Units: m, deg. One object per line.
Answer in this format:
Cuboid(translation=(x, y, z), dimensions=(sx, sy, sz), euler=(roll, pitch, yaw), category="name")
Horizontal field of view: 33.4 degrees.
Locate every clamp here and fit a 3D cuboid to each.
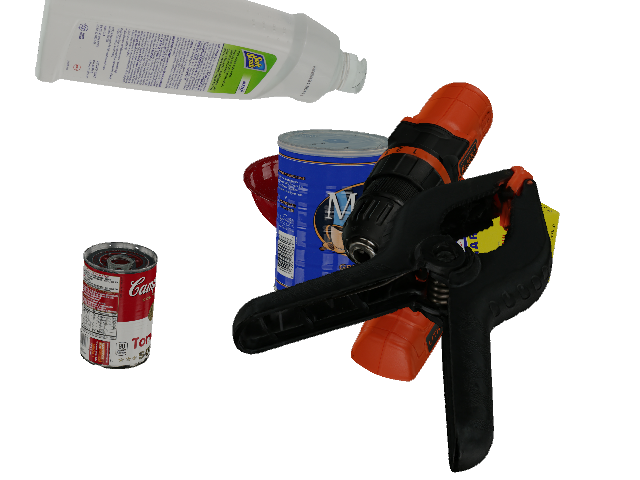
Cuboid(translation=(0.059, 0.026, 0.474), dimensions=(0.120, 0.039, 0.171), euler=(38, 55, 24), category="clamp")

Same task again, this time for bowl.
Cuboid(translation=(-0.010, -0.046, 1.223), dimensions=(0.162, 0.055, 0.162), euler=(5, 27, -3), category="bowl")

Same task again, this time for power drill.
Cuboid(translation=(0.061, 0.007, 0.730), dimensions=(0.057, 0.188, 0.184), euler=(22, 45, 18), category="power drill")

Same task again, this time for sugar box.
Cuboid(translation=(0.193, 0.008, 1.262), dimensions=(0.176, 0.093, 0.048), euler=(-5, 20, -25), category="sugar box")

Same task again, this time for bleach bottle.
Cuboid(translation=(-0.089, -0.149, 0.835), dimensions=(0.250, 0.068, 0.103), euler=(10, -31, -15), category="bleach bottle")

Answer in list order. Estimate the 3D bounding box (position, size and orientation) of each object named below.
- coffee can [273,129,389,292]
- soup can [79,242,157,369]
Cuboid(translation=(0.011, -0.023, 0.960), dimensions=(0.103, 0.140, 0.103), euler=(2, 15, -1), category="coffee can")
Cuboid(translation=(-0.190, 0.061, 1.001), dimensions=(0.068, 0.102, 0.068), euler=(7, 21, -3), category="soup can")
